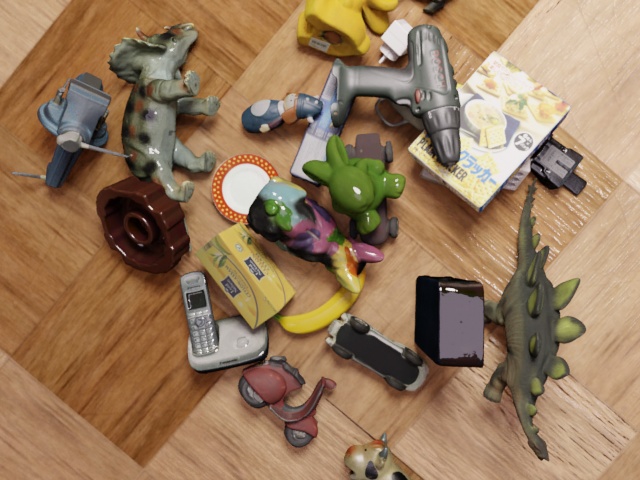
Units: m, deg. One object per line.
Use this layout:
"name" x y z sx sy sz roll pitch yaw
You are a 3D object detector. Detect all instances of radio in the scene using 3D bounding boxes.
"radio" 0.210 0.127 0.896 0.073 0.229 0.131 2 88 0

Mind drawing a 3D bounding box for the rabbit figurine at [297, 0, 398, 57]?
"rabbit figurine" 0.052 -0.418 0.939 0.162 0.122 0.173 13 74 -2

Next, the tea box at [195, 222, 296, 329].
"tea box" -0.130 0.060 0.956 0.068 0.098 0.169 -36 94 22

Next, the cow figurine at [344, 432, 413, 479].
"cow figurine" 0.127 0.444 0.979 0.195 0.085 0.127 36 98 2

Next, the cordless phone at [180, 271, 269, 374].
"cordless phone" -0.175 0.139 0.976 0.147 0.088 0.184 -13 88 2

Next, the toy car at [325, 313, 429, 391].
"toy car" 0.104 0.206 0.982 0.202 0.056 0.073 31 96 -4

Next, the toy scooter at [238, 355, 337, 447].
"toy scooter" -0.050 0.276 0.981 0.135 0.075 0.184 -44 94 3

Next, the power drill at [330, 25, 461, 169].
"power drill" 0.121 -0.227 0.873 0.207 0.086 0.232 -2 86 17

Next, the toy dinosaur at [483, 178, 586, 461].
"toy dinosaur" 0.354 0.120 0.908 0.105 0.198 0.471 10 59 -10

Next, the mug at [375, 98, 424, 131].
"mug" 0.160 -0.243 0.958 0.109 0.081 0.107 -39 96 8

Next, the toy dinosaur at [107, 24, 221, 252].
"toy dinosaur" -0.289 -0.190 0.953 0.192 0.131 0.404 15 101 20

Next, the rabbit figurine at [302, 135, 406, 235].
"rabbit figurine" 0.057 -0.095 0.870 0.121 0.170 0.159 -44 88 12

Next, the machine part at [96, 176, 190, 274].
"machine part" -0.308 -0.025 0.941 0.180 0.056 0.179 15 124 23

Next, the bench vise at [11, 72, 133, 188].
"bench vise" -0.429 -0.174 0.929 0.129 0.224 0.240 14 126 -39

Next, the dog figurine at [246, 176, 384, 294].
"dog figurine" -0.002 -0.003 0.925 0.219 0.191 0.108 34 86 15

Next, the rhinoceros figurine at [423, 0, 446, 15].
"rhinoceros figurine" 0.160 -0.486 0.951 0.190 0.073 0.112 30 93 0

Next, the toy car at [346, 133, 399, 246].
"toy car" 0.094 -0.091 0.976 0.089 0.053 0.202 -4 95 14

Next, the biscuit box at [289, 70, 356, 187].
"biscuit box" 0.009 -0.200 0.969 0.059 0.063 0.202 23 92 1

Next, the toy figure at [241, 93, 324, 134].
"toy figure" -0.067 -0.224 0.944 0.155 0.058 0.064 -8 86 31

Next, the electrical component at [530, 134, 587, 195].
"electrical component" 0.434 -0.127 0.972 0.119 0.048 0.075 41 93 1
